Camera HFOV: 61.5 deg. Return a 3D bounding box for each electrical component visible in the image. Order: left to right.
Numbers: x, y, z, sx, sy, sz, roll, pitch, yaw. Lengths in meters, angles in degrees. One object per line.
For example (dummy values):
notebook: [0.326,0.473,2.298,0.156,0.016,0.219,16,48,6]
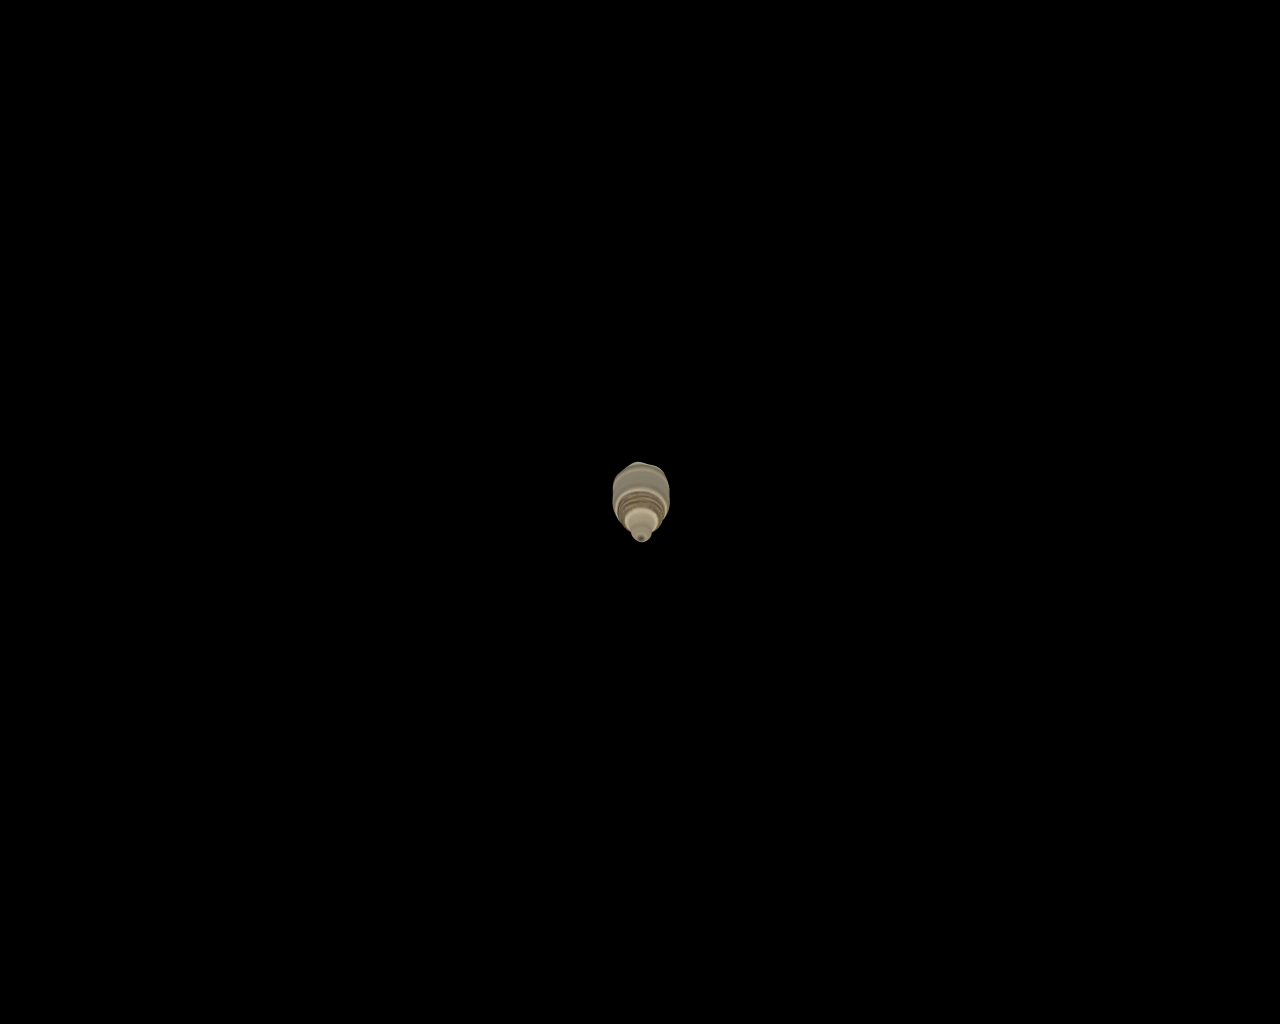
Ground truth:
electrical component: [0.001,-0.003,0.650,0.035,0.035,0.061,0,37,0]
